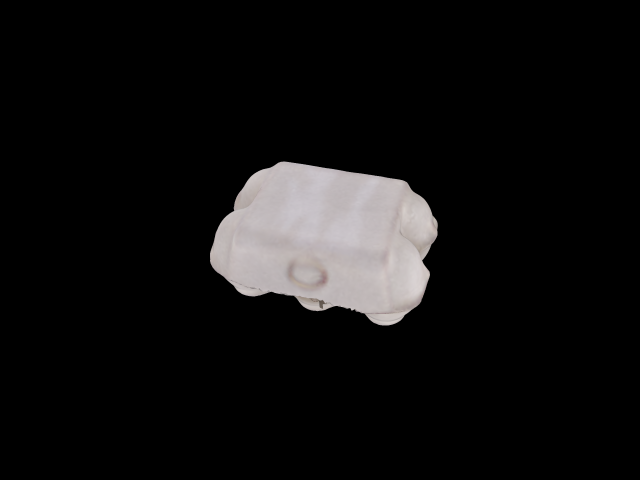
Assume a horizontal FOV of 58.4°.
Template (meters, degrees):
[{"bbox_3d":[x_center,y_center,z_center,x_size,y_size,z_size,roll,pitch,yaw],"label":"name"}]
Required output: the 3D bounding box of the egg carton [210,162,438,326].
[{"bbox_3d":[0.004,0.001,0.400,0.150,0.069,0.107,10,43,11],"label":"egg carton"}]
